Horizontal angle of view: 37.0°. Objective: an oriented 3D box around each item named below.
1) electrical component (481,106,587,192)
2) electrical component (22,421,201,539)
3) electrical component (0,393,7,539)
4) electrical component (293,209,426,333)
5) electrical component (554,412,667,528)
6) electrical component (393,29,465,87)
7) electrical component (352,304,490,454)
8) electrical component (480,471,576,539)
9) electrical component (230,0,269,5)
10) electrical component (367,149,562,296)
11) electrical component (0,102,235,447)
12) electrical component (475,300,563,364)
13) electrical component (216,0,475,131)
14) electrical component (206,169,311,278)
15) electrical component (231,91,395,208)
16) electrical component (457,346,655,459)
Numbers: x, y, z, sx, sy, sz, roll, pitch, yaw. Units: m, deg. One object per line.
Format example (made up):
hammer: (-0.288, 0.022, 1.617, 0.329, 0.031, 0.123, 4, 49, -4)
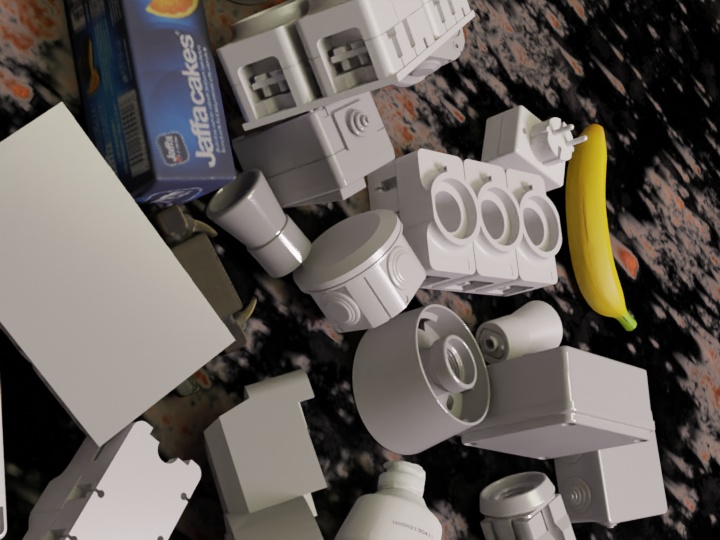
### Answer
electrical component: (0.153, -0.104, 0.902, 0.066, 0.077, 0.047, 30, 58, -35)
electrical component: (-0.134, 0.130, 0.559, 0.050, 0.056, 0.089, 46, 50, -25)
electrical component: (-0.223, 0.076, 0.488, 0.109, 0.056, 0.108, 4, 74, -44)
electrical component: (0.000, 0.000, 0.717, 0.051, 0.080, 0.080, 57, 46, -24)
electrical component: (0.204, 0.162, 0.888, 0.100, 0.048, 0.099, 4, 74, -44)
electrical component: (0.039, -0.187, 0.833, 0.080, 0.051, 0.080, 16, 66, -41)
electrical component: (0.046, 0.076, 0.766, 0.099, 0.064, 0.099, 35, 42, -39)
electrical component: (0.121, 0.185, 0.794, 0.078, 0.058, 0.057, -23, 97, -46)
electrical component: (-0.071, -0.244, 0.736, 0.108, 0.060, 0.108, 16, 67, -41)
electrical component: (0.084, -0.033, 0.822, 0.150, 0.062, 0.089, 6, 73, -43)
electrical component: (-0.150, 0.003, 0.561, 0.089, 0.062, 0.150, -39, 104, -17)
electrical component: (0.123, 0.052, 0.850, 0.065, 0.044, 0.044, -14, 87, -41)
electrical component: (-0.005, -0.160, 0.703, 0.060, 0.105, 0.186, 68, 27, -17)
electrical component: (-0.062, -0.027, 0.692, 0.065, 0.044, 0.044, 50, 48, -27)
electrical component: (-0.024, -0.077, 0.704, 0.062, 0.096, 0.061, -34, 105, -45)
electrical component: (0.145, 0.102, 0.807, 0.109, 0.109, 0.056, 18, 63, -40)
